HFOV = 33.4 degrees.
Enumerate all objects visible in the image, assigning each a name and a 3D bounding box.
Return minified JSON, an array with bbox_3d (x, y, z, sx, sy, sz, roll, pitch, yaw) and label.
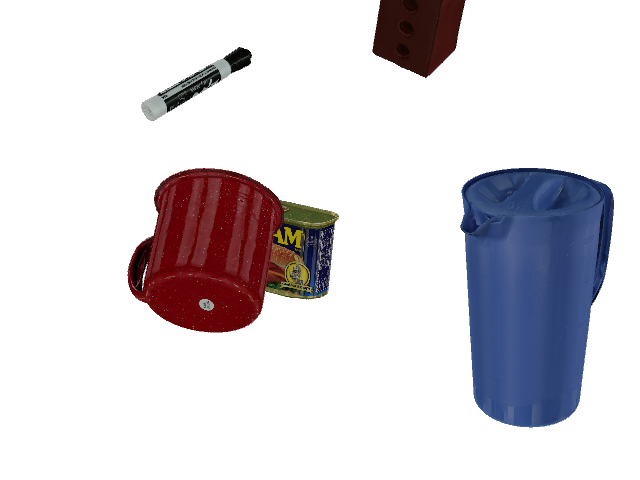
[{"bbox_3d":[0.079,-0.178,0.833,0.053,0.078,0.051,28,52,18],"label":"foam brick"},{"bbox_3d":[0.216,0.055,1.061,0.149,0.243,0.145,1,24,10],"label":"pitcher"},{"bbox_3d":[-0.036,0.008,1.093,0.102,0.084,0.057,14,18,27],"label":"can of meat"},{"bbox_3d":[-0.110,-0.144,0.970,0.121,0.020,0.020,-36,19,-29],"label":"marker"},{"bbox_3d":[-0.086,0.012,0.739,0.117,0.081,0.093,-12,-38,26],"label":"mug"}]
